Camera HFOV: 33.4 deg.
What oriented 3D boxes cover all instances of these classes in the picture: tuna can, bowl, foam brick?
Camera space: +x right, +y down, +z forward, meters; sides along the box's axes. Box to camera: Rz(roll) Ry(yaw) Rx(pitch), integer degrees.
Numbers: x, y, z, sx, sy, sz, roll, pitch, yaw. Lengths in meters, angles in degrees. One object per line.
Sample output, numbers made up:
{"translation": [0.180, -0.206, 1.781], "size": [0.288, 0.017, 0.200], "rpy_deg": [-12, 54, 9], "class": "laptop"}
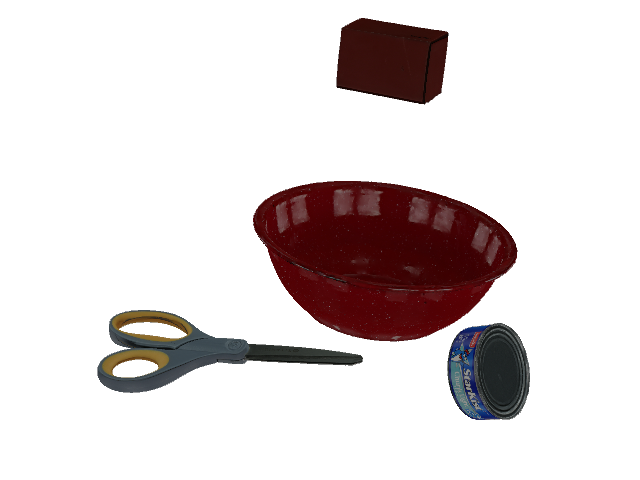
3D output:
{"translation": [0.151, 0.118, 0.958], "size": [0.034, 0.086, 0.085], "rpy_deg": [-11, -7, 42], "class": "tuna can"}
{"translation": [0.037, 0.017, 0.660], "size": [0.162, 0.055, 0.162], "rpy_deg": [5, 23, -3], "class": "bowl"}
{"translation": [0.058, -0.147, 0.869], "size": [0.078, 0.051, 0.052], "rpy_deg": [14, 24, 19], "class": "foam brick"}

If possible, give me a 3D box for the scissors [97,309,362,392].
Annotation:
{"translation": [-0.079, 0.093, 0.797], "size": [0.202, 0.016, 0.096], "rpy_deg": [12, 37, 21], "class": "scissors"}
